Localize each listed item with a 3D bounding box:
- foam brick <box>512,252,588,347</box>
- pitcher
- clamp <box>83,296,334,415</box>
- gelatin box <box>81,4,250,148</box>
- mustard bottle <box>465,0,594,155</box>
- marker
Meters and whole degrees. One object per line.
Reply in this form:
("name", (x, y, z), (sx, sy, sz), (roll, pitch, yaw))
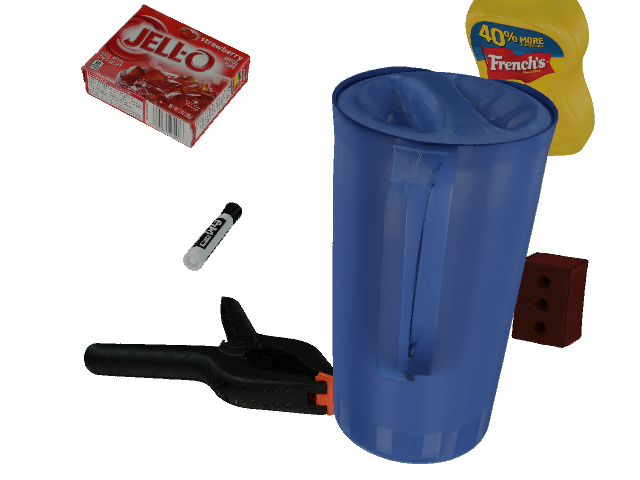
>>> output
("foam brick", (0.214, 0.055, 0.997), (0.053, 0.078, 0.051), (9, 15, 31))
("pitcher", (0.064, 0.023, 0.673), (0.149, 0.243, 0.145), (-13, 31, -28))
("clamp", (-0.062, 0.093, 0.864), (0.210, 0.036, 0.164), (11, 22, 33))
("gelatin box", (-0.104, -0.113, 0.722), (0.089, 0.073, 0.030), (28, -32, 11))
("mustard bottle", (0.164, -0.154, 0.846), (0.096, 0.058, 0.191), (20, -33, 30))
("marker", (-0.103, -0.006, 1.039), (0.020, 0.020, 0.121), (0, 26, 17))
